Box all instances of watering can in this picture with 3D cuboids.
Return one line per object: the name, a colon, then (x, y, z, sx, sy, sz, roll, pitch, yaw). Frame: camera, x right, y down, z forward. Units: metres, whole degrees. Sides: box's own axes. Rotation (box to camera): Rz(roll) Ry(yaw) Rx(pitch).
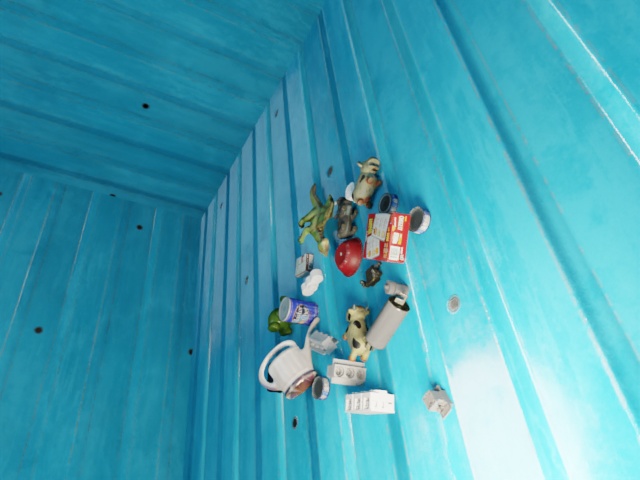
watering can: (-0.089, 0.486, 2.074, 0.228, 0.349, 0.102, 46, 174, 33)

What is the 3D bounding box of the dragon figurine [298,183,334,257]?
dragon figurine: (0.007, -0.113, 2.250, 0.239, 0.122, 0.418, -36, 47, 53)
